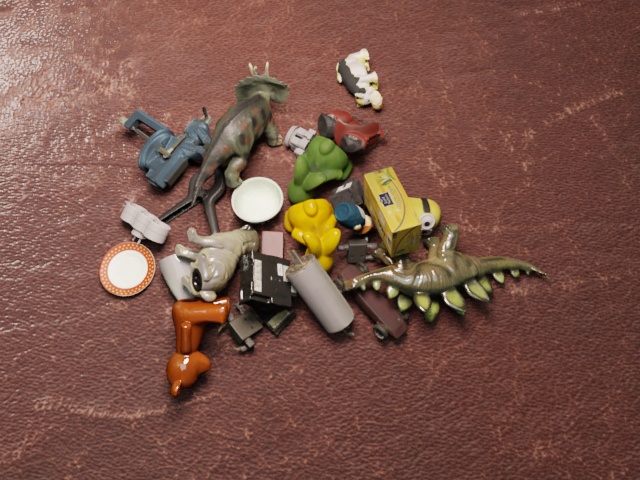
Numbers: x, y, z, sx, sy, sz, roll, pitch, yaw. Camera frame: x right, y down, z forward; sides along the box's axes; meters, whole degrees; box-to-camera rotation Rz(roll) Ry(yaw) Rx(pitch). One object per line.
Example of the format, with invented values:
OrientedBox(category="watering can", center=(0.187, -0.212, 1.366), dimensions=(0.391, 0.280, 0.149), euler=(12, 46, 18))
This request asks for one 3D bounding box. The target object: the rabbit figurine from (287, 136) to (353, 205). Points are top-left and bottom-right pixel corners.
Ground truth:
OrientedBox(category="rabbit figurine", center=(-0.011, -0.150, 1.272), dimensions=(0.121, 0.159, 0.170), euler=(35, 90, 1))

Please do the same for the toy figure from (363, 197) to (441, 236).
OrientedBox(category="toy figure", center=(0.194, -0.069, 1.266), dimensions=(0.180, 0.082, 0.089), euler=(14, 71, 8))

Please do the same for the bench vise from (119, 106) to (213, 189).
OrientedBox(category="bench vise", center=(-0.378, -0.248, 1.302), dimensions=(0.241, 0.129, 0.223), euler=(34, 89, 11))

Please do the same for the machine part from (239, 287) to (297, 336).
OrientedBox(category="machine part", center=(-0.123, 0.146, 1.218), dimensions=(0.139, 0.039, 0.084), euler=(40, 84, 11))

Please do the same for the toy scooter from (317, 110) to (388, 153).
OrientedBox(category="toy scooter", center=(0.085, -0.269, 1.322), dimensions=(0.135, 0.075, 0.184), euler=(-16, 39, -23))

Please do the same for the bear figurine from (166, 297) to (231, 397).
OrientedBox(category="bear figurine", center=(-0.257, 0.223, 1.130), dimensions=(0.132, 0.120, 0.195), euler=(0, 91, -5))

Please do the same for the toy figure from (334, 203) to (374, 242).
OrientedBox(category="toy figure", center=(0.085, -0.041, 1.219), dimensions=(0.058, 0.154, 0.064), euler=(-10, 71, 27))

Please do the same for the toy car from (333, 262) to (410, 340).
OrientedBox(category="toy car", center=(0.115, 0.138, 1.210), dimensions=(0.089, 0.053, 0.202), euler=(-34, 75, -32))

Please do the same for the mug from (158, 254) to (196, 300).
OrientedBox(category="mug", center=(-0.300, 0.084, 1.223), dimensions=(0.109, 0.081, 0.107), euler=(-17, 82, -15))

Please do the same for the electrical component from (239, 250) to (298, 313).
OrientedBox(category="electrical component", center=(-0.109, 0.094, 1.164), dimensions=(0.134, 0.058, 0.115), euler=(20, 58, -36))

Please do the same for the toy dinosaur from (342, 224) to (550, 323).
OrientedBox(category="toy dinosaur", center=(0.282, 0.074, 1.203), dimensions=(0.472, 0.105, 0.198), euler=(-12, 72, -8))

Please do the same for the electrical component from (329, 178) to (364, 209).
OrientedBox(category="electrical component", center=(0.067, -0.109, 1.276), dimensions=(0.075, 0.119, 0.047), euler=(-22, 103, 13))

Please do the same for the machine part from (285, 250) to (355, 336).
OrientedBox(category="machine part", center=(0.001, 0.117, 1.166), dimensions=(0.079, 0.079, 0.243), euler=(-39, 108, -12))

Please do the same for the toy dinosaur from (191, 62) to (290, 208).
OrientedBox(category="toy dinosaur", center=(-0.185, -0.260, 1.250), dimensions=(0.131, 0.192, 0.405), euler=(16, 49, 14))

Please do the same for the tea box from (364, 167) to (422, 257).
OrientedBox(category="tea box", center=(0.153, -0.060, 1.148), dimensions=(0.068, 0.098, 0.170), euler=(-15, 56, -6))

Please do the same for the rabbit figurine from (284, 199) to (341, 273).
OrientedBox(category="rabbit figurine", center=(-0.003, -0.004, 1.222), dimensions=(0.122, 0.162, 0.173), euler=(-7, 89, -15))

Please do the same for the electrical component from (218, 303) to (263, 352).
OrientedBox(category="electrical component", center=(-0.176, 0.198, 1.198), dimensions=(0.102, 0.045, 0.078), euler=(44, 49, 11))

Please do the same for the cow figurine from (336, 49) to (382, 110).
OrientedBox(category="cow figurine", center=(0.101, -0.402, 1.386), dimensions=(0.098, 0.068, 0.167), euler=(-17, 68, 1))

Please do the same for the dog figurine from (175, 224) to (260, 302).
OrientedBox(category="dog figurine", center=(-0.200, 0.049, 1.186), dimensions=(0.190, 0.121, 0.172), euler=(-2, 73, -39))

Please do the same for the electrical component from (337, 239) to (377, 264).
OrientedBox(category="electrical component", center=(0.085, 0.028, 1.243), dimensions=(0.094, 0.063, 0.021), euler=(-2, 41, -8))
